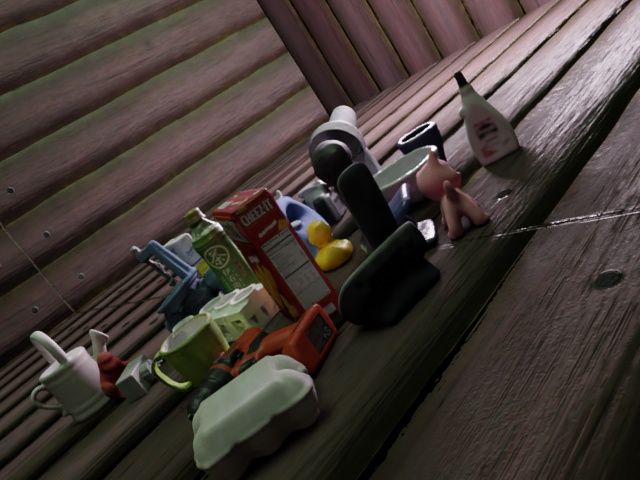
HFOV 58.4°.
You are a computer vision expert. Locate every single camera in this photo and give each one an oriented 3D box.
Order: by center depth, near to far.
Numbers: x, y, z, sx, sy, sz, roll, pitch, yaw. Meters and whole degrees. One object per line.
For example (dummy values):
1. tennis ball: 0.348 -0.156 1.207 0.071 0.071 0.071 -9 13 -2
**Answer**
1. camera: -0.014 -0.086 1.378 0.136 0.101 0.143 -27 15 24

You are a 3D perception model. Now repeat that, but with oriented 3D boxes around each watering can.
1. watering can: -0.497 0.253 1.140 0.100 0.194 0.173 -24 17 33

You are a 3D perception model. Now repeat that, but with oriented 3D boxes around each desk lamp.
1. desk lamp: 0.079 -0.190 1.284 0.117 0.214 0.203 -26 16 28

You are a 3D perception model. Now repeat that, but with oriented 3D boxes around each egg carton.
1. egg carton: -0.073 0.194 0.639 0.150 0.069 0.107 -36 14 -7

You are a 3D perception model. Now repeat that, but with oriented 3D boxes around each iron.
1. iron: -0.058 -0.019 1.170 0.118 0.141 0.258 -32 14 9

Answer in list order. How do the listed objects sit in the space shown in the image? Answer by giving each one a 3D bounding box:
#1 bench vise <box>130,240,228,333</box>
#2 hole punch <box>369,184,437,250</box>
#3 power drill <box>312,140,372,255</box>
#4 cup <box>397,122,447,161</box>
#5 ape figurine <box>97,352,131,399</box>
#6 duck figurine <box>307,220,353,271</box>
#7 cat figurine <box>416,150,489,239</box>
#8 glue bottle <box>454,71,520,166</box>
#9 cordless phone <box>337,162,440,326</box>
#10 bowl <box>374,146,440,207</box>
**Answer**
1. bench vise: -0.278 0.071 1.201 0.207 0.220 0.121 -35 14 -5
2. hole punch: 0.118 -0.023 0.890 0.101 0.091 0.108 -30 15 16
3. power drill: 0.056 -0.081 0.979 0.075 0.208 0.229 -34 14 -1
4. cup: 0.215 -0.183 1.200 0.092 0.095 0.117 -39 15 -18
5. ape figurine: -0.400 0.259 1.113 0.078 0.092 0.076 -42 16 -31
6. duck figurine: 0.010 0.004 1.055 0.077 0.086 0.104 -34 14 -2
7. cat figurine: 0.187 -0.076 0.857 0.067 0.118 0.128 -32 14 9
8. glue bottle: 0.281 -0.221 1.013 0.078 0.173 0.037 -29 15 19
9. cordless phone: 0.056 0.005 0.740 0.148 0.185 0.094 -43 17 -31
10. bowl: 0.166 -0.106 1.095 0.167 0.075 0.167 -32 14 9
